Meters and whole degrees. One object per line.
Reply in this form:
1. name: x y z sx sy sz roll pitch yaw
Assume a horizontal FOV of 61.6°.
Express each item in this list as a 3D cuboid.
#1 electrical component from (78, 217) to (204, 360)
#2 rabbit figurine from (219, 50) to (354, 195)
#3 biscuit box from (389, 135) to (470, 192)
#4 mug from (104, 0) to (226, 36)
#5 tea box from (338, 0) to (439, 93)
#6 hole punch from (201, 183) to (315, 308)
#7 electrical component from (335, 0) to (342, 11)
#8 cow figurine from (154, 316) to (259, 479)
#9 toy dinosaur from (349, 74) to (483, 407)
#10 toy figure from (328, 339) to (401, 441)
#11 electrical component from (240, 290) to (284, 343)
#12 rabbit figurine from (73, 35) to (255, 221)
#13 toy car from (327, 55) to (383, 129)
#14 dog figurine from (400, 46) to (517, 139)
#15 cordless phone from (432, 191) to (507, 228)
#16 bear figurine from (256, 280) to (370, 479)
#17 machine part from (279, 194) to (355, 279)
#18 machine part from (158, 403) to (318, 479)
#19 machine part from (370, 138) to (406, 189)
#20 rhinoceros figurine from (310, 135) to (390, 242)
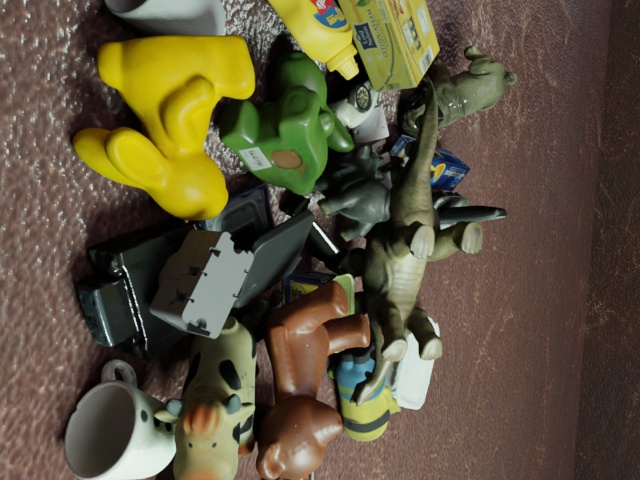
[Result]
1. electrical component: -0.168 0.049 0.532 0.134 0.058 0.114 -31 116 -47
2. rabbit figurine: -0.021 -0.153 0.659 0.159 0.121 0.170 44 45 -43
3. biscuit box: 0.195 -0.133 0.965 0.202 0.059 0.062 -1 133 -53
4. mug: -0.142 -0.240 0.524 0.107 0.081 0.109 26 63 -61
5. tea box: 0.089 -0.292 0.700 0.098 0.068 0.169 -57 133 -32
6. hole punch: -0.081 0.004 0.632 0.142 0.092 0.115 -37 154 -48
7. electrical component: 0.029 -0.338 0.736 0.047 0.075 0.119 55 49 -41
8. cow figurine: -0.100 0.153 0.525 0.195 0.086 0.127 -94 -178 -57
9. toy dinosaur: 0.112 -0.002 0.733 0.105 0.199 0.471 17 93 -28
10. toy figure: 0.062 0.232 0.836 0.089 0.082 0.179 -30 127 -26
11. electrical component: -0.078 0.106 0.664 0.094 0.021 0.063 -64 163 16
12. rabbit figurine: -0.136 -0.098 0.507 0.162 0.122 0.173 -23 113 -44
13. toy car: 0.063 -0.225 0.790 0.202 0.074 0.056 -52 128 -36
14. dog figurine: 0.246 -0.245 0.955 0.121 0.172 0.190 57 43 -25
15. cordless phone: 0.255 -0.050 0.971 0.146 0.184 0.088 -2 91 -52
16. bear figurine: -0.008 0.162 0.593 0.120 0.132 0.196 55 20 -44
17. machine part: -0.002 -0.002 0.739 0.039 0.084 0.138 -40 116 -8
18. machine part: -0.093 0.299 0.635 0.200 0.087 0.201 29 73 -51
19. machine part: 0.117 -0.046 0.878 0.079 0.079 0.242 -43 127 -42
20. rhinoceros figurine: 0.037 -0.080 0.718 0.112 0.190 0.073 -35 122 9
